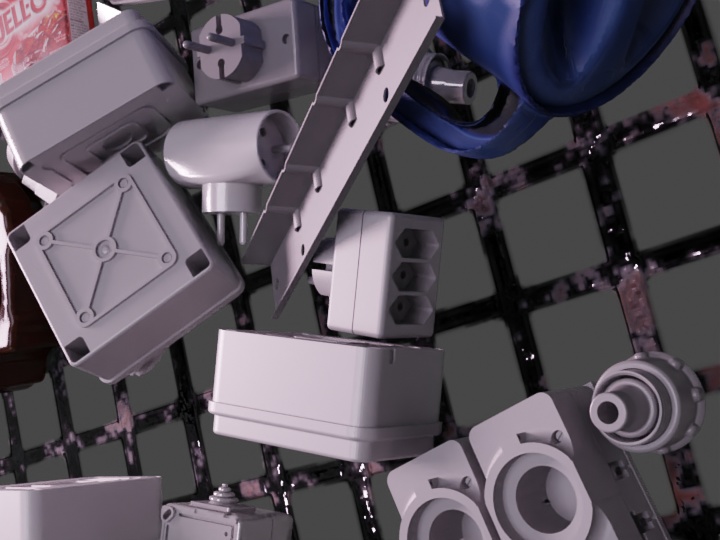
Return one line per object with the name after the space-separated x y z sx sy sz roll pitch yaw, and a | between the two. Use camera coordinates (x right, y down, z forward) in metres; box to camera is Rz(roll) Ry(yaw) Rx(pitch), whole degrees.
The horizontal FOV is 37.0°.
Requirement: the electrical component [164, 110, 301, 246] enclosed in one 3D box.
-0.077 -0.054 0.652 0.077 0.044 0.079 0 89 36 | electrical component

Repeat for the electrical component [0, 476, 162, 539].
-0.188 0.165 0.686 0.078 0.113 0.057 -8 81 36 | electrical component

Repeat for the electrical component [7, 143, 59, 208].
-0.213 -0.076 0.753 0.055 0.048 0.066 32 108 25 | electrical component

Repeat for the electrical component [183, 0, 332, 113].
-0.069 -0.127 0.629 0.083 0.076 0.047 -7 85 36 | electrical component

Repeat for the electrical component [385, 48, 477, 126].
0.031 -0.099 0.575 0.062 0.048 0.048 10 95 30 | electrical component

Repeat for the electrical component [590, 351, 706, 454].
0.125 0.062 0.489 0.048 0.062 0.048 -1 89 37 | electrical component

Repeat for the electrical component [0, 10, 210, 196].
-0.163 -0.102 0.676 0.113 0.078 0.057 -29 73 5 | electrical component

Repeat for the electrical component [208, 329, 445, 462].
-0.018 0.066 0.586 0.113 0.078 0.057 4 88 36 | electrical component

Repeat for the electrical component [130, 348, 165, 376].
-0.157 0.044 0.713 0.046 0.040 0.040 32 107 27 | electrical component

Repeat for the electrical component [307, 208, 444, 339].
0.000 0.000 0.593 0.077 0.047 0.065 8 93 41 | electrical component

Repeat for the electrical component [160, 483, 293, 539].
-0.079 0.176 0.643 0.062 0.061 0.096 1 82 35 | electrical component

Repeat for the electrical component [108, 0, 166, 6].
-0.134 -0.232 0.691 0.109 0.056 0.108 4 91 36 | electrical component

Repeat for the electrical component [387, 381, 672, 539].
0.096 0.161 0.509 0.105 0.060 0.186 -34 69 31 | electrical component

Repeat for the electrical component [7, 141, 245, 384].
-0.146 -0.004 0.672 0.109 0.056 0.108 -36 66 3 | electrical component
